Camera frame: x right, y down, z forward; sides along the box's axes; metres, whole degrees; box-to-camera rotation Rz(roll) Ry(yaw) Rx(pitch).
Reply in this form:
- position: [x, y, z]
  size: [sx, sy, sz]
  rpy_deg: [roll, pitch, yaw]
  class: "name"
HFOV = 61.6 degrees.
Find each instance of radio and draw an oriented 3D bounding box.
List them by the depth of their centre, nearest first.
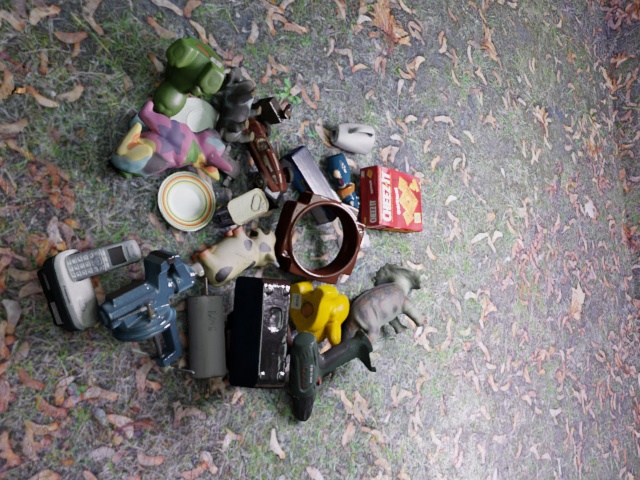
- position: [-0.125, 0.189, 1.111]
  size: [0.073, 0.131, 0.229]
  rpy_deg: [7, 80, -34]
  class: "radio"

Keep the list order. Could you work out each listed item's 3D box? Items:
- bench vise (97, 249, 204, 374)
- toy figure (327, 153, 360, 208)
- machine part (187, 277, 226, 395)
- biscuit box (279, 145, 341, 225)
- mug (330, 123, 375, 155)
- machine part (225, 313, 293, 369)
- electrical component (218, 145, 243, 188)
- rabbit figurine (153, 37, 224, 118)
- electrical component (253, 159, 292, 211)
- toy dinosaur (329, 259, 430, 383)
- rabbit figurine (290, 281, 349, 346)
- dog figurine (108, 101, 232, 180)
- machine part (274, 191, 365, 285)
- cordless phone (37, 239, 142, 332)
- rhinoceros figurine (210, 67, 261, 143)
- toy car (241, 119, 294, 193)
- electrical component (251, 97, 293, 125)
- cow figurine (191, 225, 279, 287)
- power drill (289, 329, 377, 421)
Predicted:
- position: [-0.311, 0.147, 1.048]
  size: [0.223, 0.129, 0.240]
  rpy_deg: [-40, 129, -50]
  class: "bench vise"
- position: [0.064, -0.154, 1.434]
  size: [0.064, 0.058, 0.154]
  rpy_deg: [-26, 104, -32]
  class: "toy figure"
- position: [-0.238, 0.200, 1.125]
  size: [0.079, 0.079, 0.243]
  rpy_deg: [3, 82, -38]
  class: "machine part"
- position: [-0.019, -0.139, 1.363]
  size: [0.063, 0.059, 0.202]
  rpy_deg: [-43, 109, -33]
  class: "biscuit box"
- position: [0.089, -0.278, 1.447]
  size: [0.107, 0.110, 0.080]
  rpy_deg: [4, 86, -26]
  class: "mug"
- position: [-0.144, 0.228, 1.210]
  size: [0.179, 0.056, 0.179]
  rpy_deg: [6, 80, -37]
  class: "machine part"
- position: [-0.215, -0.169, 1.239]
  size: [0.063, 0.021, 0.094]
  rpy_deg: [35, 64, -28]
  class: "electrical component"
- position: [-0.297, -0.341, 1.135]
  size: [0.121, 0.170, 0.159]
  rpy_deg: [35, 22, -31]
  class: "rabbit figurine"
- position: [-0.115, -0.139, 1.296]
  size: [0.074, 0.048, 0.119]
  rpy_deg: [34, 63, -30]
  class: "electrical component"
- position: [0.145, 0.189, 1.410]
  size: [0.405, 0.131, 0.192]
  rpy_deg: [-28, 88, -33]
  class: "toy dinosaur"
- position: [0.017, 0.178, 1.311]
  size: [0.173, 0.122, 0.162]
  rpy_deg: [3, 83, -57]
  class: "rabbit figurine"
- position: [-0.296, -0.173, 1.106]
  size: [0.219, 0.108, 0.191]
  rpy_deg: [31, 62, -23]
  class: "dog figurine"
- position: [-0.003, -0.004, 1.295]
  size: [0.201, 0.087, 0.201]
  rpy_deg: [18, 90, -25]
  class: "machine part"
- position: [-0.414, 0.079, 1.008]
  size: [0.184, 0.089, 0.146]
  rpy_deg: [-21, 96, -43]
  class: "cordless phone"
- position: [-0.195, -0.307, 1.227]
  size: [0.073, 0.112, 0.190]
  rpy_deg: [65, 26, -68]
  class: "rhinoceros figurine"
- position: [-0.131, -0.201, 1.251]
  size: [0.089, 0.053, 0.202]
  rpy_deg: [-14, 67, -32]
  class: "toy car"
- position: [-0.115, -0.310, 1.297]
  size: [0.078, 0.102, 0.045]
  rpy_deg: [57, 50, -28]
  class: "electrical component"
- position: [-0.175, 0.035, 1.198]
  size: [0.195, 0.086, 0.127]
  rpy_deg: [-36, 106, -33]
  class: "cow figurine"
- position: [0.024, 0.302, 1.258]
  size: [0.207, 0.086, 0.231]
  rpy_deg: [-14, 116, -11]
  class: "power drill"
